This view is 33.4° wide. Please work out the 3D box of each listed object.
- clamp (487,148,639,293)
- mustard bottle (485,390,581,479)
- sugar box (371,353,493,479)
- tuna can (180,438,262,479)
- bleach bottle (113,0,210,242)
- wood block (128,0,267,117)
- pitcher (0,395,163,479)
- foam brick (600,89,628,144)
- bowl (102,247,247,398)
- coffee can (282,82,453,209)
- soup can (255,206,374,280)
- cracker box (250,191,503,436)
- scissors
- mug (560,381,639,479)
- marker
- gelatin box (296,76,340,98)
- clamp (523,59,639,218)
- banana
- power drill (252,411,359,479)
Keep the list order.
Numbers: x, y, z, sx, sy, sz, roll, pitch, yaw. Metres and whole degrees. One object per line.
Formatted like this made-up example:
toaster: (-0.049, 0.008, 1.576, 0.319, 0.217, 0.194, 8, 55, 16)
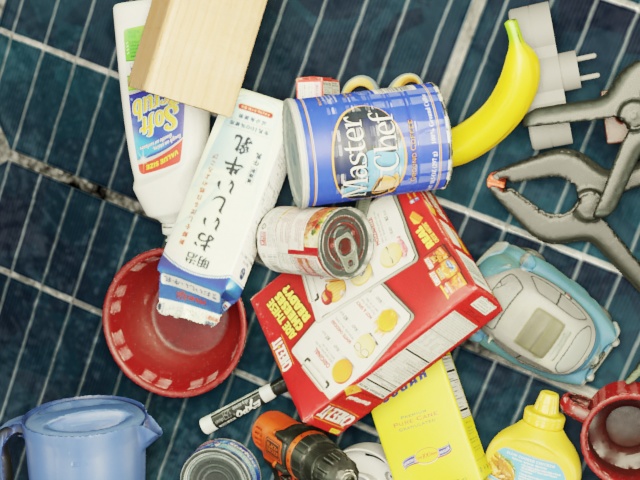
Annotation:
clamp: (0.270, -0.044, 1.040, 0.210, 0.036, 0.165, 21, 102, 8)
mustard bottle: (0.211, 0.245, 1.078, 0.096, 0.058, 0.192, 15, 100, 24)
sugar box: (0.100, 0.169, 1.083, 0.093, 0.048, 0.176, -23, 82, 22)
tuna can: (-0.109, 0.264, 1.170, 0.086, 0.033, 0.086, 2, 97, 13)
bleach bottle: (-0.154, -0.124, 1.121, 0.103, 0.068, 0.251, -3, 98, 14)
wood block: (-0.108, -0.232, 1.026, 0.090, 0.091, 0.206, 15, 96, -23)
pitcher: (-0.262, 0.299, 1.166, 0.149, 0.144, 0.243, 11, 105, 47)
foam brick: (0.309, -0.122, 1.014, 0.078, 0.051, 0.053, -7, 95, 14)
bowl: (-0.149, 0.085, 1.147, 0.162, 0.055, 0.162, 2, 97, 13)
coffee can: (0.042, -0.089, 0.995, 0.140, 0.103, 0.103, -8, 95, -8)
soup can: (-0.007, 0.001, 1.026, 0.102, 0.068, 0.068, 4, 99, 50)
cracker box: (0.052, 0.064, 1.051, 0.214, 0.072, 0.164, -40, 48, 15)
scissors: (0.038, -0.085, 1.069, 0.096, 0.016, 0.201, 25, 81, 22)
mug: (0.290, 0.180, 1.039, 0.117, 0.081, 0.093, 22, 101, 10)
marker: (-0.077, 0.177, 1.160, 0.121, 0.020, 0.020, -30, 89, 15)
gelatin box: (-0.001, -0.120, 1.078, 0.030, 0.073, 0.089, -1, 97, 15)
clamp: (0.275, -0.117, 0.976, 0.120, 0.039, 0.171, 43, 101, -1)
banana: (0.153, -0.120, 1.028, 0.070, 0.037, 0.198, 53, 131, 17)
power drill: (-0.015, 0.282, 1.088, 0.057, 0.185, 0.188, -2, 98, -26)
